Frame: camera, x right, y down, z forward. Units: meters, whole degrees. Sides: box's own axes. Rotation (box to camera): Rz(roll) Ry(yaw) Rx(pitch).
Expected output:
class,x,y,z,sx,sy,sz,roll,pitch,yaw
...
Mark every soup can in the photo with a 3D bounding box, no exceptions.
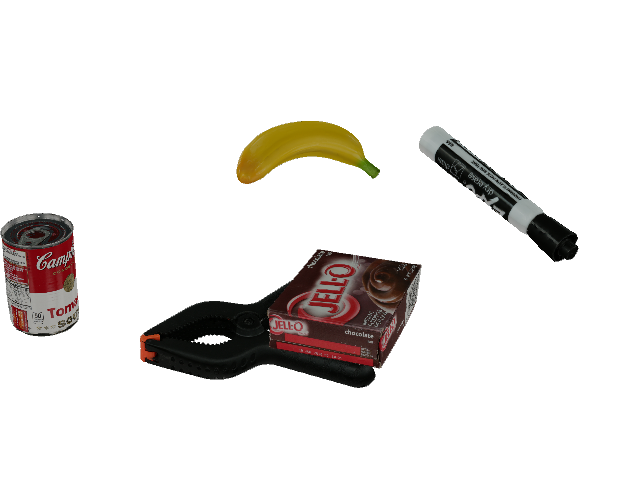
class,x,y,z,sx,sy,sz,roll,pitch,yaw
soup can,-0.272,0.034,1.041,0.068,0.102,0.068,2,28,-1

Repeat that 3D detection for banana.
class,x,y,z,sx,sy,sz,roll,pitch,yaw
banana,-0.019,-0.093,1.097,0.197,0.037,0.070,-7,49,-43

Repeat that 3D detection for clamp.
class,x,y,z,sx,sy,sz,roll,pitch,yaw
clamp,-0.060,0.093,0.993,0.209,0.036,0.165,-10,37,-20

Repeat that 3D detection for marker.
class,x,y,z,sx,sy,sz,roll,pitch,yaw
marker,0.101,-0.027,0.612,0.020,0.020,0.121,0,35,-45

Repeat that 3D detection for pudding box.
class,x,y,z,sx,sy,sz,roll,pitch,yaw
pudding box,0.020,0.050,0.824,0.090,0.039,0.113,9,25,17
